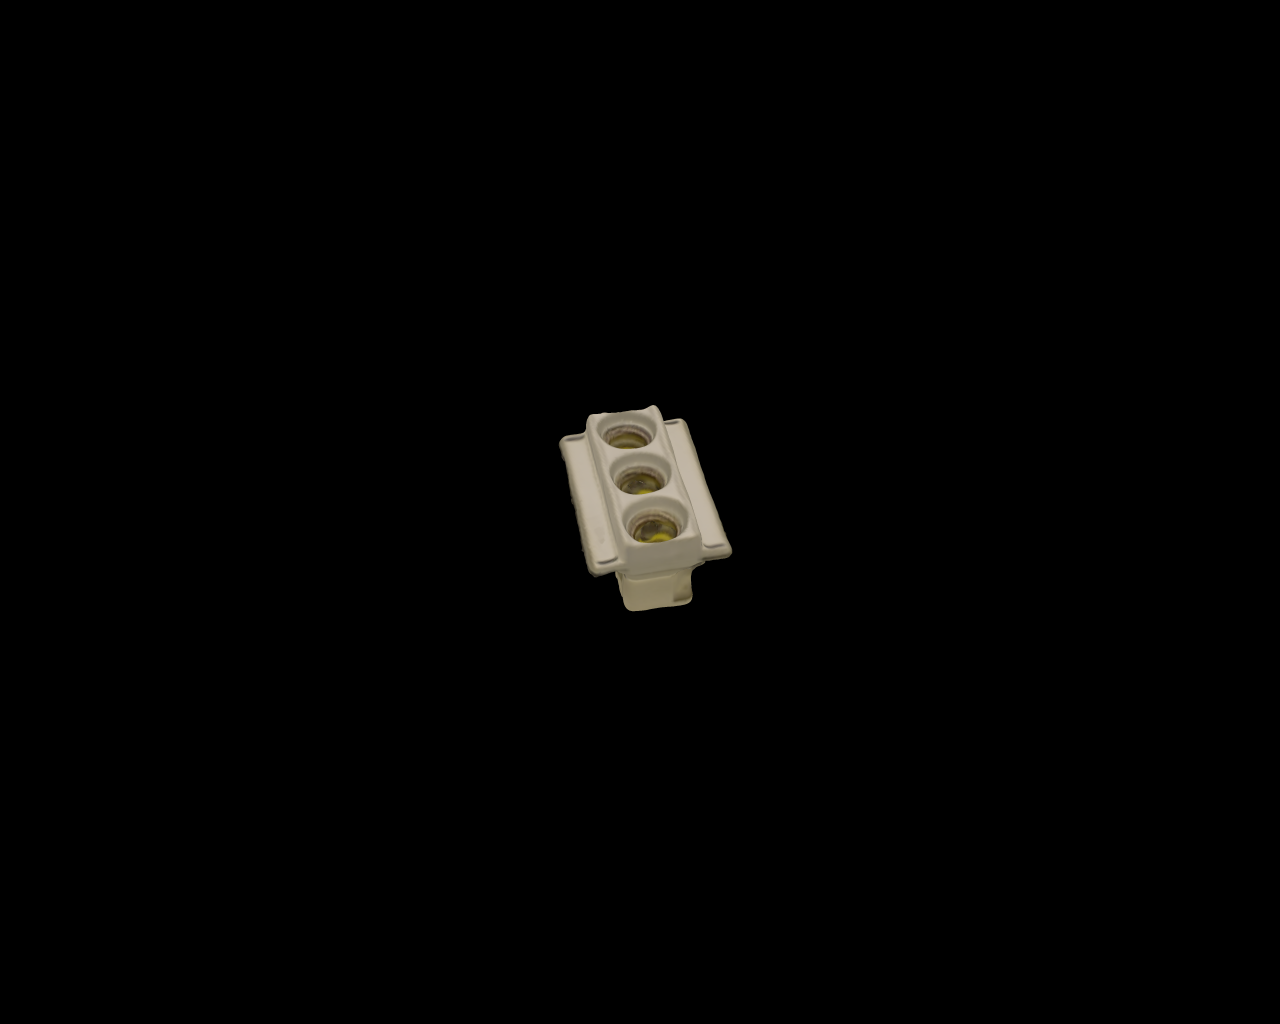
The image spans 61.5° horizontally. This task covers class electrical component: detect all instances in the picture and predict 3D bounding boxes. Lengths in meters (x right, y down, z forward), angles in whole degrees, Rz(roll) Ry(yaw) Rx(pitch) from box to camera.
[{"bbox_3d":[0.001,-0.003,0.650,0.079,0.063,0.121,-8,44,-8],"label":"electrical component"}]
